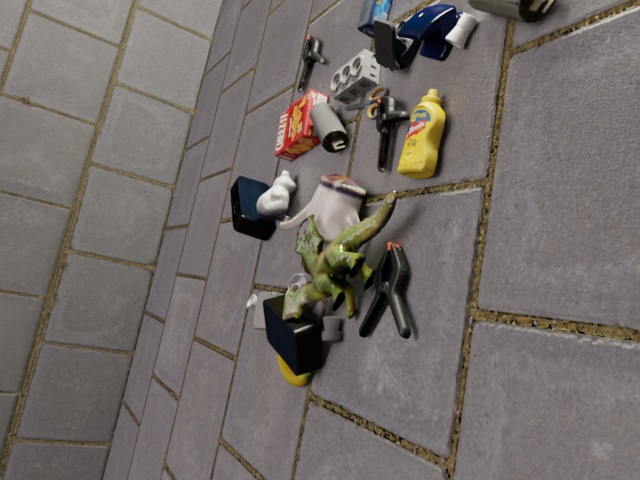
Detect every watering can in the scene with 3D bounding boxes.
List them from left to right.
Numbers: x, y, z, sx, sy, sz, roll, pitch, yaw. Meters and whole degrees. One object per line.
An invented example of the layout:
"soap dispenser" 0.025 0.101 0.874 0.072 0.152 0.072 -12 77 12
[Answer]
"watering can" 0.004 -0.067 1.336 0.351 0.103 0.223 31 103 52

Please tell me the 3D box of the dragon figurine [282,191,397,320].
"dragon figurine" 0.019 0.028 1.185 0.246 0.122 0.405 37 110 38

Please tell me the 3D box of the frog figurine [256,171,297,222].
"frog figurine" -0.136 -0.142 1.627 0.138 0.122 0.159 -154 69 -80
